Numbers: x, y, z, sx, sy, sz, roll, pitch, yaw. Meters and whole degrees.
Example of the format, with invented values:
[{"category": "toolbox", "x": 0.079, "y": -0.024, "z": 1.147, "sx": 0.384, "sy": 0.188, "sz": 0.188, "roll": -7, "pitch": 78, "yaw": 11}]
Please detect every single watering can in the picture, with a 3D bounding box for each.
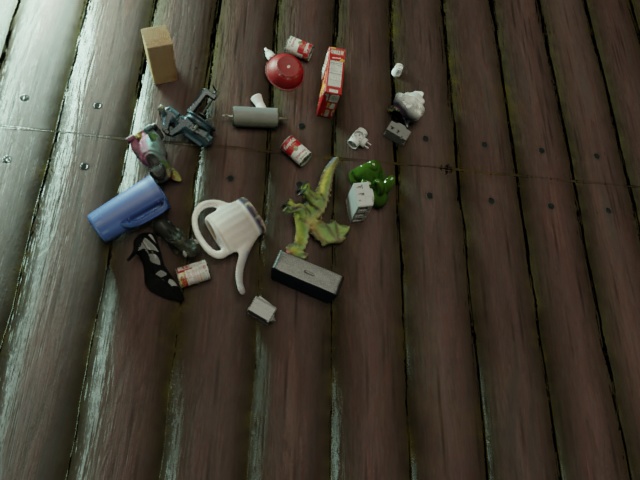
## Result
[{"category": "watering can", "x": -0.277, "y": -0.005, "z": 1.719, "sx": 0.226, "sy": 0.102, "sz": 0.351, "roll": -32, "pitch": 76, "yaw": -20}]

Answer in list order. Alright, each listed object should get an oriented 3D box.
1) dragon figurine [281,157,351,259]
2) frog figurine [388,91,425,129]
[{"category": "dragon figurine", "x": 0.006, "y": -0.092, "z": 1.825, "sx": 0.241, "sy": 0.121, "sz": 0.415, "roll": 48, "pitch": 69, "yaw": -8}, {"category": "frog figurine", "x": 0.363, "y": -0.540, "z": 2.042, "sx": 0.160, "sy": 0.120, "sz": 0.139, "roll": -43, "pitch": 62, "yaw": -10}]
